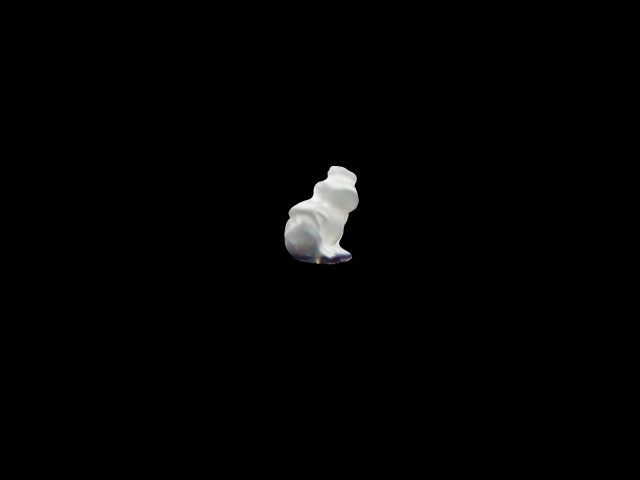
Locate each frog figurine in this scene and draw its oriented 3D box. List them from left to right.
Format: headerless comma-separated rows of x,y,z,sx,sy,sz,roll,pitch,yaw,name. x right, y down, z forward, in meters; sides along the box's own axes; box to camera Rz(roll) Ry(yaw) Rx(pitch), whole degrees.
0.003,-0.043,0.850,0.122,0.160,0.137,-1,-1,40,frog figurine
